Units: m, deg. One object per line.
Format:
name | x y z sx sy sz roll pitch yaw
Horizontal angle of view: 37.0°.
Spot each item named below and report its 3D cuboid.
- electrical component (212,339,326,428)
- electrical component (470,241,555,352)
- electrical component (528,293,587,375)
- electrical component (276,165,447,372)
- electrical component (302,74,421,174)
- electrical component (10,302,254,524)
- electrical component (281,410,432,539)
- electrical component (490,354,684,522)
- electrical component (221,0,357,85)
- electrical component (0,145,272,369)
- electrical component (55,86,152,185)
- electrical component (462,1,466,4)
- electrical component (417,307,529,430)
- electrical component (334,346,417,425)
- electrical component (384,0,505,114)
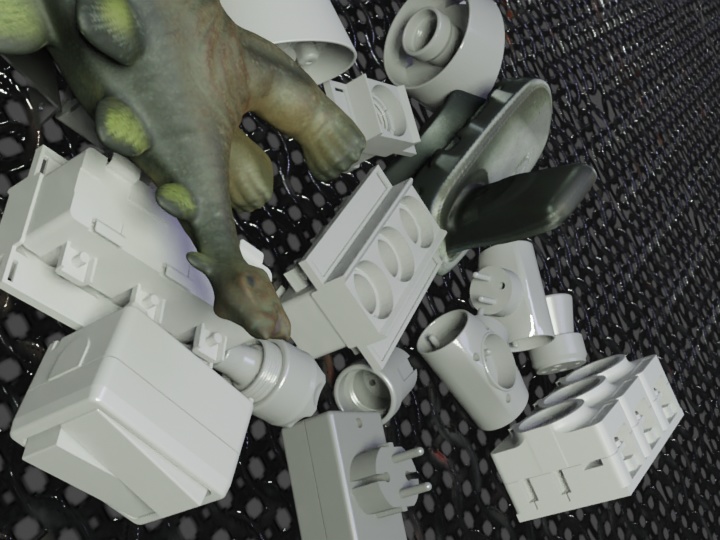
electrical component | -0.052 0.055 0.569 0.062 0.043 0.043 33 46 -38
electrical component | 0.109 0.018 0.816 0.079 0.044 0.077 13 60 -51
electrical component | 0.154 0.051 0.858 0.045 0.045 0.055 11 62 -52
electrical component | 0.000 0.000 0.658 0.078 0.063 0.121 56 35 -16
electrical component | -0.002 -0.094 0.712 0.081 0.064 0.042 3 69 -53
electrical component | -0.096 0.073 0.480 0.096 0.062 0.061 45 39 -29
electrical component | 0.006 0.116 0.584 0.047 0.076 0.083 10 62 -52
electrical component | 0.170 0.118 0.800 0.150 0.089 0.061 -27 93 -57
electrical component | -0.057 -0.132 0.629 0.099 0.099 0.064 6 60 -53
electrical component | -0.104 -0.002 0.513 0.121 0.063 0.078 37 43 -37
electrical component | -0.121 -0.084 0.562 0.064 0.042 0.081 35 44 -34
electrical component | 0.073 -0.213 0.909 0.062 0.048 0.048 -24 90 -63
electrical component | 0.083 0.058 0.755 0.077 0.044 0.079 51 36 -21
electrical component | 0.011 0.069 0.654 0.040 0.040 0.046 64 27 -3
electrical component | 0.067 -0.170 0.830 0.064 0.099 0.099 21 54 -40
